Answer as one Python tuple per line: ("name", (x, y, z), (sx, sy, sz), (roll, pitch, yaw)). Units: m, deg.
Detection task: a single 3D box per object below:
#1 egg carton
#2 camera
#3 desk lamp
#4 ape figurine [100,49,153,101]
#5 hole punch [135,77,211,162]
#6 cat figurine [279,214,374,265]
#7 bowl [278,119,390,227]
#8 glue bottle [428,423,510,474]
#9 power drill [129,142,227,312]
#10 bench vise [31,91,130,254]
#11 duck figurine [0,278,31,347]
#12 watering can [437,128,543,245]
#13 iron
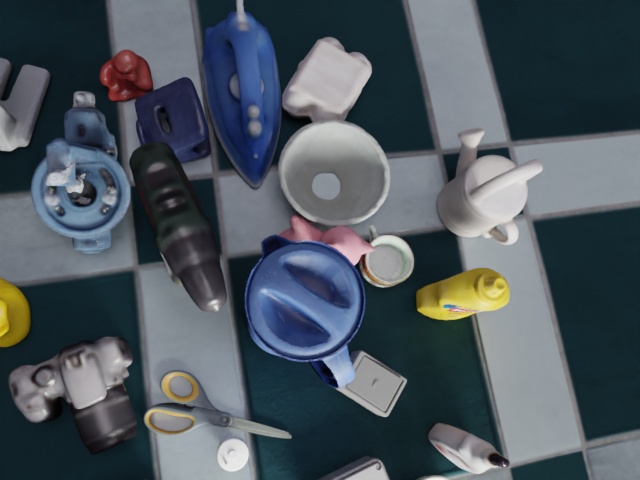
("egg carton", (0.011, -0.245, 0.905), (0.107, 0.069, 0.150), (28, 74, -3))
("camera", (-0.302, 0.205, 0.729), (0.143, 0.100, 0.137), (-21, 82, -14))
("desk lamp", (-0.455, -0.188, 0.733), (0.118, 0.213, 0.203), (12, 75, -7))
("ape figurine", (-0.282, -0.247, 0.841), (0.078, 0.092, 0.076), (32, 74, -1))
("hole punch", (-0.216, -0.168, 0.835), (0.101, 0.091, 0.108), (-17, 81, -13))
("cat figurine", (0.008, 0.003, 0.822), (0.128, 0.117, 0.067), (32, 74, -2))
("bowl", (0.017, -0.093, 0.869), (0.167, 0.074, 0.167), (2, 77, -10))
("glue bottle", (0.206, 0.284, 0.765), (0.078, 0.173, 0.037), (38, 74, 0))
("power drill", (-0.175, -0.003, 0.744), (0.076, 0.208, 0.229), (-24, 82, -14))
("bench vise", (-0.321, -0.100, 0.734), (0.121, 0.219, 0.207), (-20, 81, -14))
("duck figurine", (-0.430, 0.088, 0.740), (0.077, 0.086, 0.104), (-33, 85, -15))
("watering can", (0.248, -0.080, 0.845), (0.101, 0.194, 0.173), (-43, 87, -16))
("iron", (-0.106, -0.218, 0.840), (0.119, 0.141, 0.258), (-8, 79, -12))
